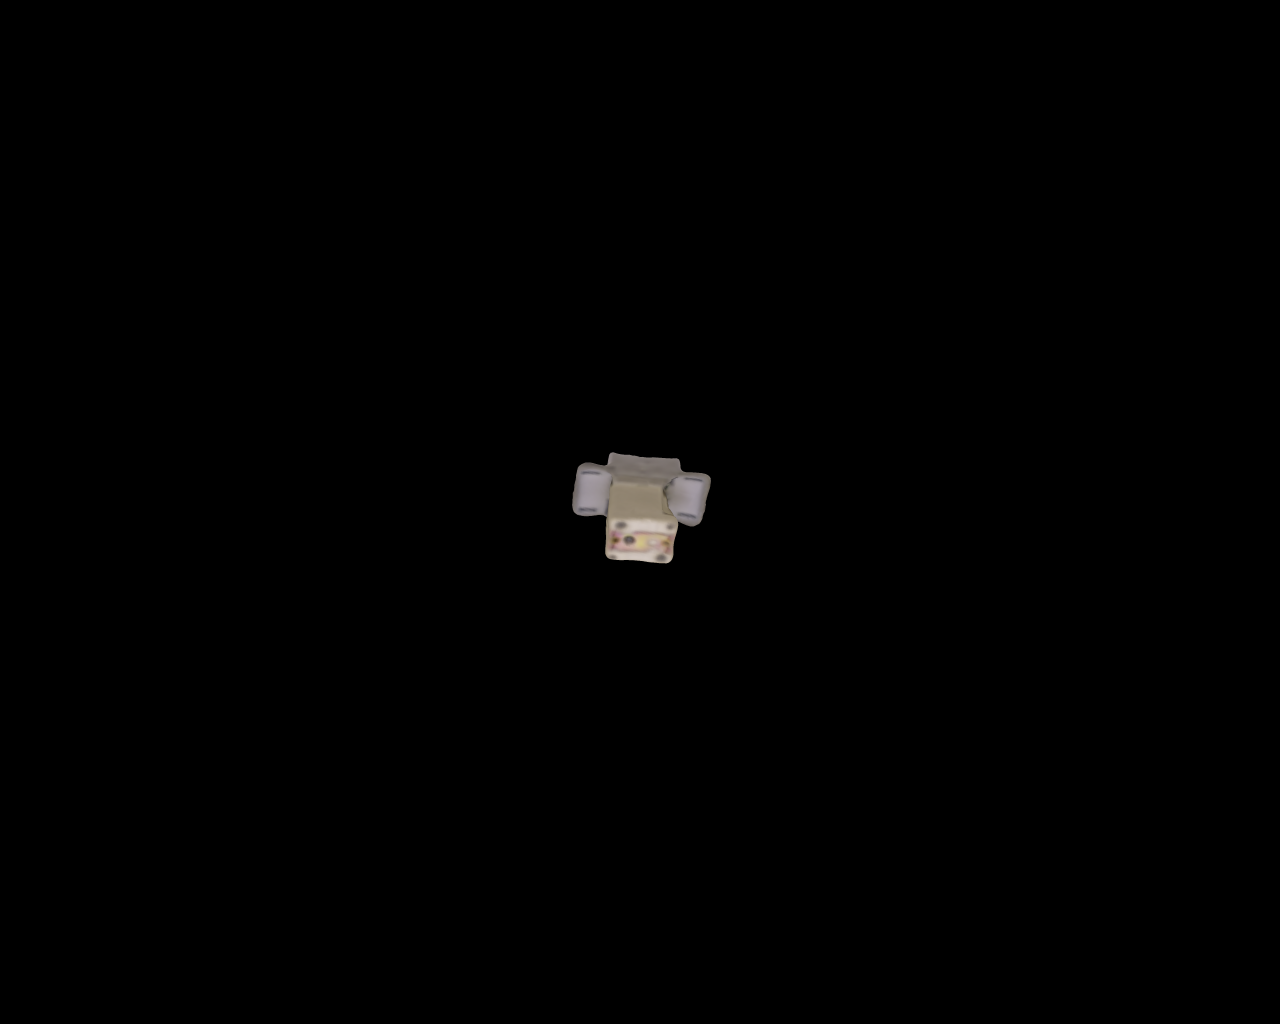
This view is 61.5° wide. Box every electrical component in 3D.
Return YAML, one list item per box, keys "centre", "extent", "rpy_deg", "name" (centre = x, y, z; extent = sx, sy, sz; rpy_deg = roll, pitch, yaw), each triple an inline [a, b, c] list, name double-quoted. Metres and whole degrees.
- centre: [0.001, -0.003, 0.650]
  extent: [0.081, 0.042, 0.064]
  rpy_deg: [4, 44, -4]
  name: "electrical component"
